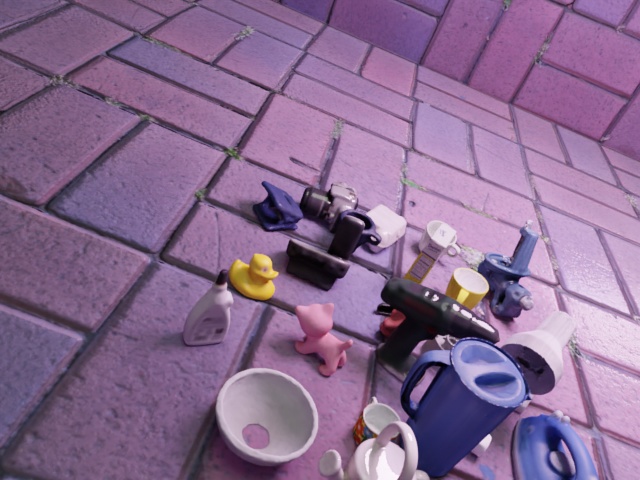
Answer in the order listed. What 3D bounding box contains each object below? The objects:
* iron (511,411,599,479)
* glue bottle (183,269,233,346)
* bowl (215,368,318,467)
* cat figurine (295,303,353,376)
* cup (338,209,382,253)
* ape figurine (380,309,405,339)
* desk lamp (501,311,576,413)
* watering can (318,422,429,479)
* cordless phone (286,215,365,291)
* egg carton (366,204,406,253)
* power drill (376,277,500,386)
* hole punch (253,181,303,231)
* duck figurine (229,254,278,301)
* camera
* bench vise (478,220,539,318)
[{"bbox_3d":[0.431,0.397,1.029,0.119,0.141,0.258,15,36,-13],"label":"iron"},{"bbox_3d":[-0.185,0.115,0.996,0.078,0.173,0.037,1,41,-29],"label":"glue bottle"},{"bbox_3d":[-0.091,0.292,0.909,0.168,0.074,0.167,16,36,-12],"label":"bowl"},{"bbox_3d":[0.006,0.174,1.084,0.127,0.117,0.067,37,37,17],"label":"cat figurine"},{"bbox_3d":[0.088,-0.006,1.386,0.117,0.095,0.092,36,36,15],"label":"cup"},{"bbox_3d":[0.168,0.168,1.211,0.078,0.092,0.076,-5,44,-35],"label":"ape figurine"},{"bbox_3d":[0.423,0.246,1.158,0.117,0.213,0.204,40,38,20],"label":"desk lamp"},{"bbox_3d":[0.084,0.346,0.840,0.173,0.194,0.100,-3,43,-34],"label":"watering can"},{"bbox_3d":[0.011,0.004,1.248,0.147,0.185,0.094,21,35,-5],"label":"cordless phone"},{"bbox_3d":[0.156,-0.030,1.482,0.107,0.069,0.151,35,36,15],"label":"egg carton"},{"bbox_3d":[0.204,0.184,1.111,0.229,0.208,0.076,35,36,14],"label":"power drill"},{"bbox_3d":[-0.096,-0.086,1.384,0.101,0.091,0.108,-4,44,-35],"label":"hole punch"},{"bbox_3d":[-0.132,0.064,1.171,0.104,0.086,0.078,31,35,8],"label":"duck figurine"},{"bbox_3d":[0.024,-0.102,1.468,0.137,0.101,0.143,19,35,-8],"label":"camera"},{"bbox_3d":[0.496,0.073,1.421,0.122,0.219,0.207,-2,43,-33],"label":"bench vise"}]
